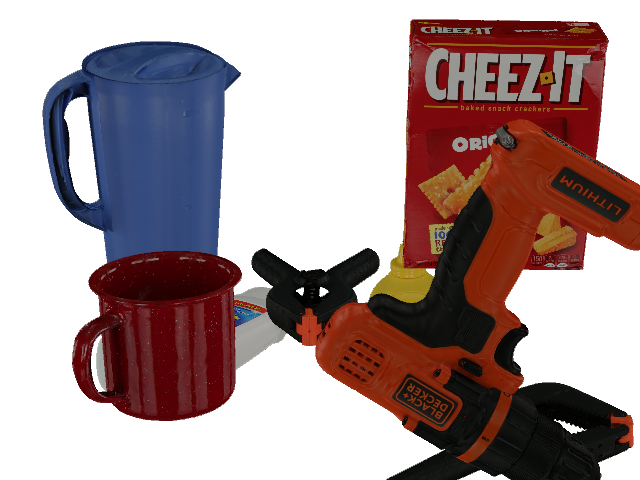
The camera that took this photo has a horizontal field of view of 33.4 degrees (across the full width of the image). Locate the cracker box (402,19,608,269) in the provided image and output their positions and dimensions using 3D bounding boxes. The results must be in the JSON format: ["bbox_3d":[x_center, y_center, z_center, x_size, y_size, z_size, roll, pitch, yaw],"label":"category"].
[{"bbox_3d":[0.156,-0.080,0.936,0.164,0.214,0.072,1,24,3],"label":"cracker box"}]

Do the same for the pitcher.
[{"bbox_3d":[-0.165,-0.061,1.025,0.149,0.243,0.144,9,27,14],"label":"pitcher"}]

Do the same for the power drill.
[{"bbox_3d":[0.116,0.042,0.601,0.184,0.188,0.057,30,13,-6],"label":"power drill"}]

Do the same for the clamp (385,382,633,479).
[{"bbox_3d":[0.155,0.166,0.906,0.210,0.036,0.164,3,41,22],"label":"clamp"}]

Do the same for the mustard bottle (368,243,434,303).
[{"bbox_3d":[0.103,0.093,1.238,0.096,0.192,0.058,-1,23,6],"label":"mustard bottle"}]

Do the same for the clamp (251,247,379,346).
[{"bbox_3d":[-0.016,0.043,0.952,0.120,0.039,0.171,-3,18,12],"label":"clamp"}]

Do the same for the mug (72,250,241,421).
[{"bbox_3d":[-0.102,0.062,0.656,0.093,0.081,0.117,14,23,36],"label":"mug"}]

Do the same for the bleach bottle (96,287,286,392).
[{"bbox_3d":[-0.114,0.099,1.127,0.103,0.068,0.250,16,23,28],"label":"bleach bottle"}]
